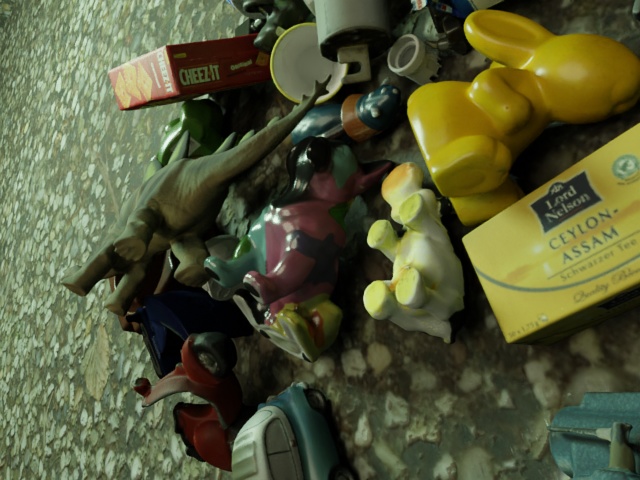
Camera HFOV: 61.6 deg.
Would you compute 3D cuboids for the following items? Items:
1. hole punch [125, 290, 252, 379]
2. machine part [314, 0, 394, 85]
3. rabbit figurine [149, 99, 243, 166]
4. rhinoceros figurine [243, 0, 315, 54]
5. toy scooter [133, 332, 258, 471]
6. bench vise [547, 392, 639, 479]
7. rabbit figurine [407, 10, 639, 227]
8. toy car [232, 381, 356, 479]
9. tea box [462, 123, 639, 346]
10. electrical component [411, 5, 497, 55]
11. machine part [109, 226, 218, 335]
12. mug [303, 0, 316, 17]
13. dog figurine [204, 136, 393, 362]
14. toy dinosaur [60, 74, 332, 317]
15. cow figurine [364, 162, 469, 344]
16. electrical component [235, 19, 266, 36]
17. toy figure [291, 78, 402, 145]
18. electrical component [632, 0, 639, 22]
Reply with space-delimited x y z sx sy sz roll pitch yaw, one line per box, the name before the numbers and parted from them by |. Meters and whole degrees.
hole punch | -0.168 0.111 0.712 0.092 0.142 0.116 -47 63 30
machine part | 0.030 -0.280 0.565 0.079 0.079 0.243 -16 76 44
rabbit figurine | -0.185 -0.146 0.830 0.159 0.121 0.170 -47 28 27
rhinoceros figurine | -0.043 -0.344 0.724 0.190 0.112 0.073 -64 25 -4
toy scooter | -0.144 0.196 0.632 0.135 0.075 0.183 -14 106 14
bench vise | 0.215 0.168 0.274 0.224 0.128 0.240 -16 51 52
rabbit figurine | 0.167 -0.110 0.446 0.173 0.121 0.162 -25 52 25
toy car | -0.038 0.231 0.557 0.109 0.103 0.162 -37 57 34
tea box | 0.202 0.000 0.388 0.169 0.068 0.098 -40 53 34
electrical component | 0.135 -0.241 0.548 0.078 0.045 0.102 -22 63 10
machine part | -0.247 0.034 0.848 0.201 0.087 0.202 -54 45 22
mug | 0.034 -0.322 0.657 0.107 0.080 0.110 -32 50 24
dog figurine | -0.001 -0.002 0.590 0.219 0.191 0.109 -48 34 -21
toy dinosaur | -0.174 -0.041 0.651 0.472 0.105 0.199 -23 43 31
cow figurine | 0.098 0.007 0.493 0.068 0.098 0.167 -33 38 44
electrical component | -0.116 -0.312 0.850 0.094 0.021 0.063 -14 70 44
toy figure | 0.033 -0.138 0.616 0.155 0.057 0.064 -7 77 43
electrical component | 0.279 -0.155 0.345 0.119 0.074 0.047 21 94 45
